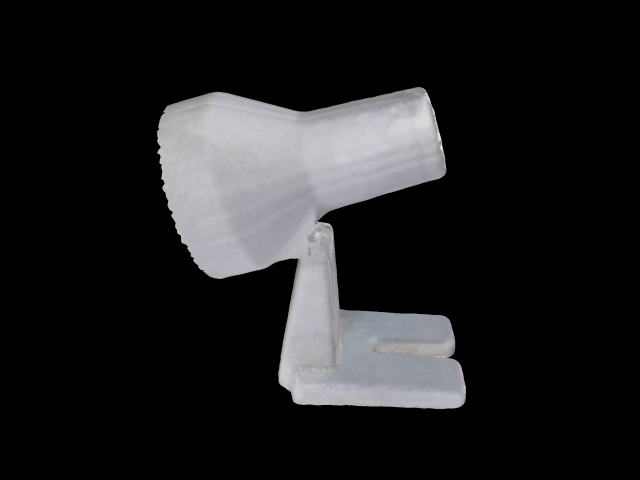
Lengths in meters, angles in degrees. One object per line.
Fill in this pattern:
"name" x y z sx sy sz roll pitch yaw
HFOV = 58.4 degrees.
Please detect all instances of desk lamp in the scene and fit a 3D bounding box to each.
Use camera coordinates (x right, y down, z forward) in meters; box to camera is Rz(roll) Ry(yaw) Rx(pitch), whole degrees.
"desk lamp" 0.004 0.001 0.400 0.203 0.214 0.118 1 28 3
